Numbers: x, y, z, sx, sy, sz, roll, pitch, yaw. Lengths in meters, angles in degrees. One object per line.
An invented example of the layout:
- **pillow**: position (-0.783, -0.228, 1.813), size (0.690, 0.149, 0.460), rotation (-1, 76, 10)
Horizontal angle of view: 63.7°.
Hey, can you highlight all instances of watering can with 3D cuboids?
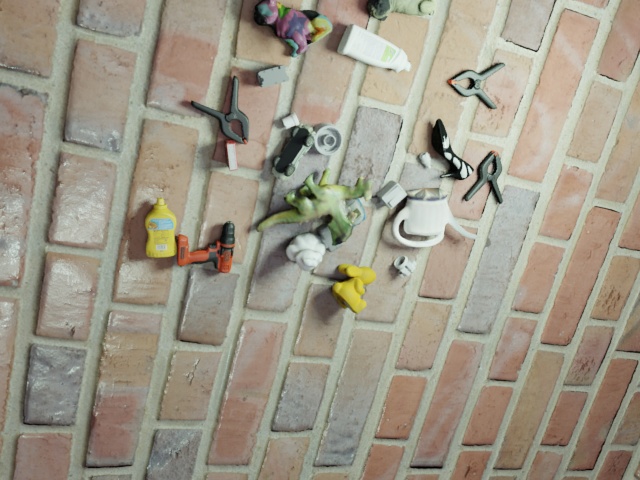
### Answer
- **watering can**: position (0.427, -0.084, 1.895), size (0.348, 0.105, 0.221), rotation (-3, 107, -15)

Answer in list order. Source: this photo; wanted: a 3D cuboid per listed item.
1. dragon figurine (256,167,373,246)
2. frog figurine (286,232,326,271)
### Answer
- **dragon figurine**: position (0.005, -0.086, 1.717), size (0.407, 0.123, 0.243), rotation (-42, 86, 11)
- **frog figurine**: position (-0.051, 0.040, 1.756), size (0.137, 0.160, 0.122), rotation (1, 98, 7)
